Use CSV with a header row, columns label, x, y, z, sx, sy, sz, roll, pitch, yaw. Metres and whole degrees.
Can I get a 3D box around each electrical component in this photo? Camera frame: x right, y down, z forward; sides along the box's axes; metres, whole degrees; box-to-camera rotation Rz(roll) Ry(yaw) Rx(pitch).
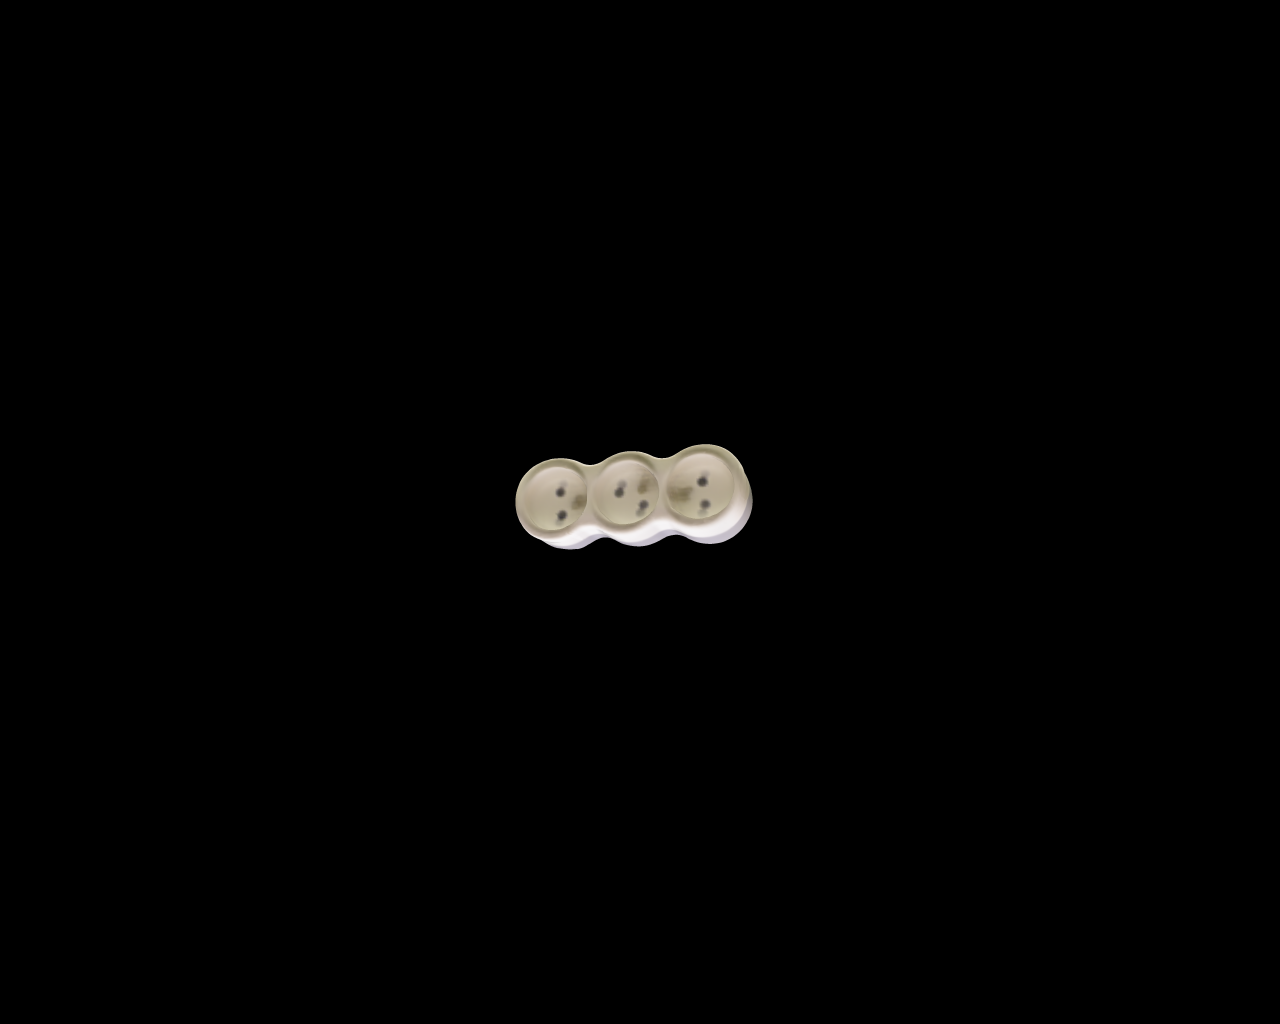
label,x,y,z,sx,sy,sz,roll,pitch,yaw
electrical component,0.001,-0.003,0.650,0.138,0.052,0.073,-4,-15,14
